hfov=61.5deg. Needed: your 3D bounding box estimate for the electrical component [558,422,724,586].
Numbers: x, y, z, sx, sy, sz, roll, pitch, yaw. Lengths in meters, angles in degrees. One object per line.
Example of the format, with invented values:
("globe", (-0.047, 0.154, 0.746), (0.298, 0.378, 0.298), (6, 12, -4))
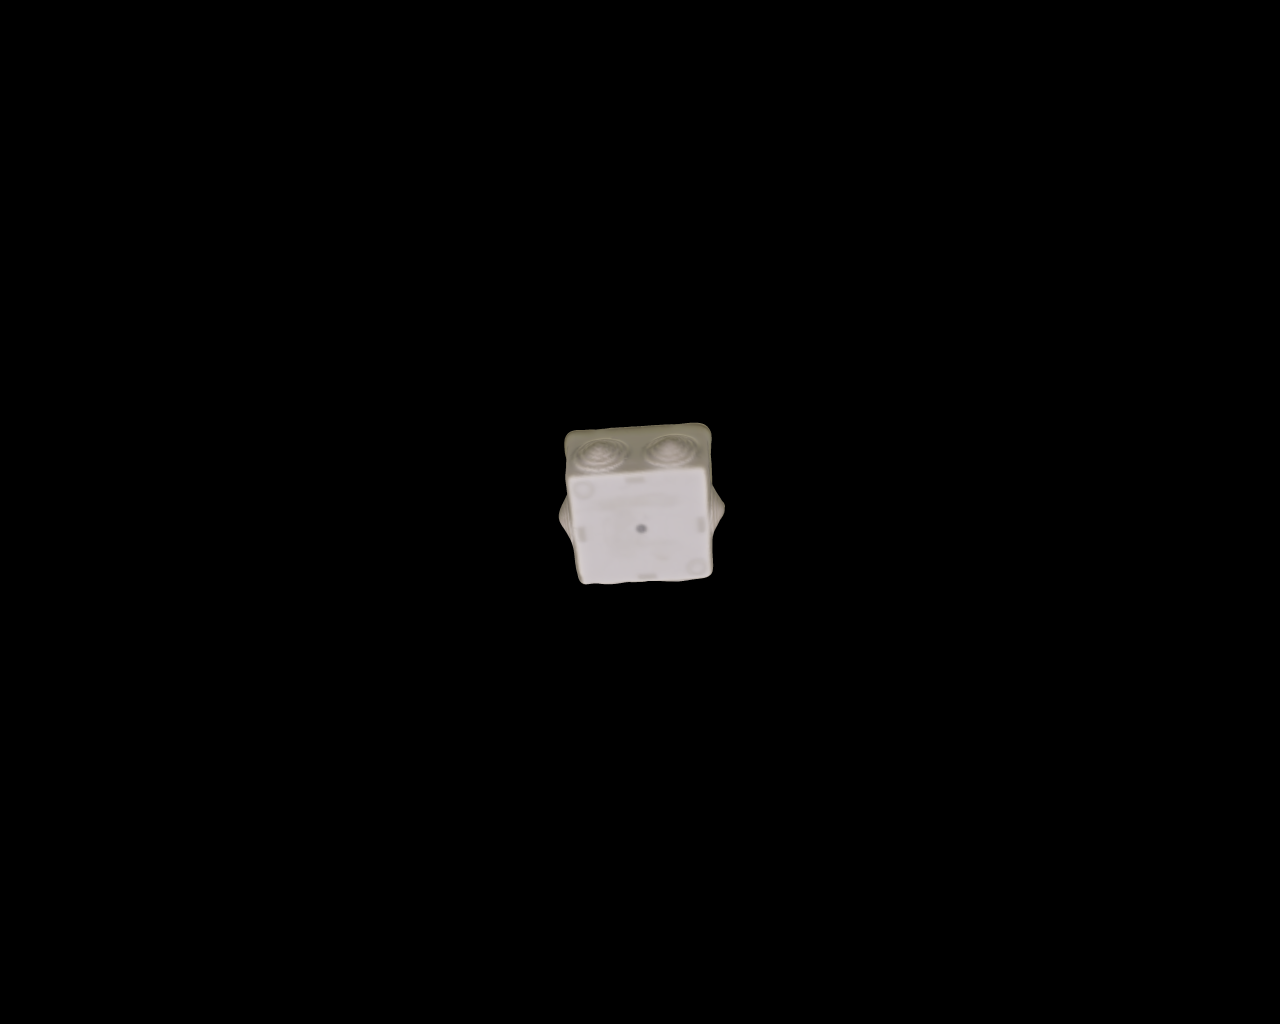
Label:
("electrical component", (0.001, -0.003, 0.650), (0.100, 0.099, 0.048), (-3, 35, 2))
